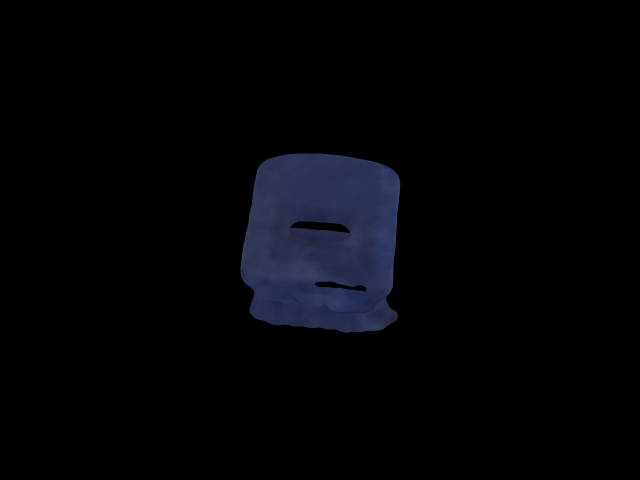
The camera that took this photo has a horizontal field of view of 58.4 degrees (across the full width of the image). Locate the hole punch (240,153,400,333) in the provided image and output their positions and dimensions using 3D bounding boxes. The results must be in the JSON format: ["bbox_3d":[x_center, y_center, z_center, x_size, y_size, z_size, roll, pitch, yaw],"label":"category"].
[{"bbox_3d":[0.004,0.001,0.400,0.108,0.091,0.101,4,43,5],"label":"hole punch"}]
